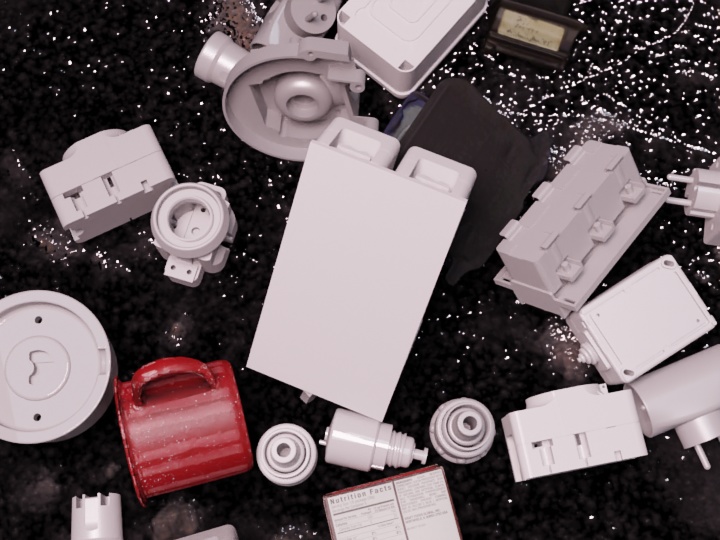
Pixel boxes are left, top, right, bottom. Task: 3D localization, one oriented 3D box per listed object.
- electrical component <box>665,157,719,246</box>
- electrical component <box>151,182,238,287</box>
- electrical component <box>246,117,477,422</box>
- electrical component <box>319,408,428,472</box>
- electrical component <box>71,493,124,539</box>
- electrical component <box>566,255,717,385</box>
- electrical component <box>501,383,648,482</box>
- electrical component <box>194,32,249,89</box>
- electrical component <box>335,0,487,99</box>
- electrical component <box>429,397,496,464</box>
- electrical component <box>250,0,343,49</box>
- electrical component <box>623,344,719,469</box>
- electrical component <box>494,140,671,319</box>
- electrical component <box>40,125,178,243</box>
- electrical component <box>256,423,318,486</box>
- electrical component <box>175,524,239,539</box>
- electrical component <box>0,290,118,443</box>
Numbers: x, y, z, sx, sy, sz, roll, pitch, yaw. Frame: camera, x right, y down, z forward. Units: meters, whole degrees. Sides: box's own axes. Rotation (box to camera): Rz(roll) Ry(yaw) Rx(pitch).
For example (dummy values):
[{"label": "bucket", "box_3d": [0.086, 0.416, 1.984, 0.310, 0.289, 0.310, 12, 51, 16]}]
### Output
[{"label": "electrical component", "box_3d": [0.272, -0.057, 0.821, 0.077, 0.047, 0.065, 9, 75, 2]}, {"label": "electrical component", "box_3d": [-0.125, -0.032, 0.807, 0.058, 0.057, 0.078, 16, 76, 4]}, {"label": "electrical component", "box_3d": [0.000, 0.000, 0.746, 0.105, 0.060, 0.186, 22, 122, 5]}, {"label": "electrical component", "box_3d": [0.010, 0.126, 0.777, 0.078, 0.040, 0.040, 12, 76, 2]}, {"label": "electrical component", "box_3d": [-0.186, 0.184, 0.762, 0.040, 0.040, 0.046, -5, 70, -2]}, {"label": "electrical component", "box_3d": [0.198, 0.041, 0.788, 0.096, 0.061, 0.061, -32, 84, -6]}, {"label": "electrical component", "box_3d": [0.152, 0.115, 0.775, 0.089, 0.050, 0.055, -11, 76, -3]}, {"label": "electrical component", "box_3d": [-0.101, -0.160, 0.849, 0.046, 0.040, 0.040, 30, 78, 1]}, {"label": "electrical component", "box_3d": [0.042, -0.202, 0.851, 0.078, 0.057, 0.113, 39, 79, 8]}, {"label": "electrical component", "box_3d": [0.075, 0.113, 0.769, 0.048, 0.062, 0.048, 0, 76, 0]}, {"label": "electrical component", "box_3d": [-0.043, -0.198, 0.840, 0.043, 0.079, 0.077, 34, 77, -18]}, {"label": "electrical component", "box_3d": [0.244, 0.104, 0.782, 0.077, 0.044, 0.079, -22, 77, -6]}, {"label": "electrical component", "box_3d": [0.159, -0.033, 0.792, 0.121, 0.063, 0.079, -48, 39, -18]}, {"label": "electrical component", "box_3d": [-0.190, -0.069, 0.819, 0.089, 0.050, 0.055, -25, 78, -7]}, {"label": "electrical component", "box_3d": [-0.052, 0.130, 0.764, 0.043, 0.062, 0.043, 0, 76, 0]}, {"label": "electrical component", "box_3d": [-0.145, 0.240, 0.725, 0.150, 0.061, 0.089, -16, 101, -4]}, {"label": "electrical component", "box_3d": [-0.228, 0.074, 0.777, 0.108, 0.060, 0.108, 0, 76, 0]}]
